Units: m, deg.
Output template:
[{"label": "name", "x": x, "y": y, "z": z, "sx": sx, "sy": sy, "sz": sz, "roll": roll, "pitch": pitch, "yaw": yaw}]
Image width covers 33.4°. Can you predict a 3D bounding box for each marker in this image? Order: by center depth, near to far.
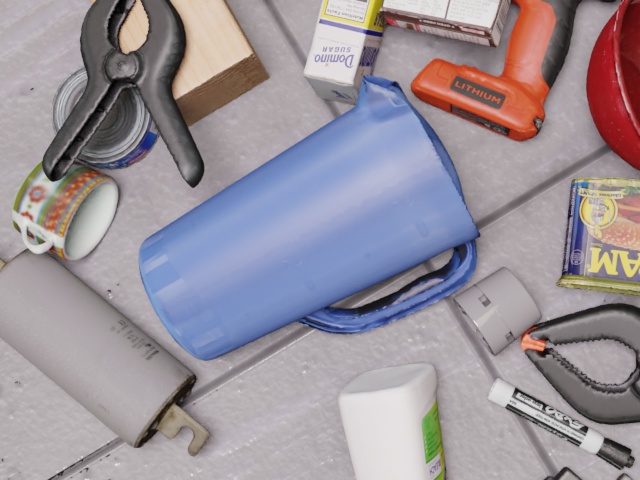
[{"label": "marker", "x": 0.188, "y": 0.144, "z": 0.830, "sx": 0.121, "sy": 0.020, "sz": 0.020, "roll": 28, "pitch": 91, "yaw": 7}]

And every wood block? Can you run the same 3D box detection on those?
[{"label": "wood block", "x": -0.133, "y": -0.203, "z": 0.848, "sx": 0.090, "sy": 0.091, "sz": 0.206, "roll": -30, "pitch": 85, "yaw": 4}]

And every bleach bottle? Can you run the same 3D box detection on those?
[{"label": "bleach bottle", "x": 0.073, "y": 0.227, "z": 0.810, "sx": 0.068, "sy": 0.102, "sz": 0.251, "roll": -10, "pitch": 93, "yaw": 18}]

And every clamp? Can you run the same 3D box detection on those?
[{"label": "clamp", "x": -0.149, "y": -0.117, "z": 0.781, "sx": 0.120, "sy": 0.039, "sz": 0.171, "roll": -5, "pitch": 82, "yaw": 3}, {"label": "clamp", "x": 0.256, "y": 0.114, "z": 0.813, "sx": 0.210, "sy": 0.036, "sz": 0.164, "roll": 9, "pitch": 97, "yaw": 11}]

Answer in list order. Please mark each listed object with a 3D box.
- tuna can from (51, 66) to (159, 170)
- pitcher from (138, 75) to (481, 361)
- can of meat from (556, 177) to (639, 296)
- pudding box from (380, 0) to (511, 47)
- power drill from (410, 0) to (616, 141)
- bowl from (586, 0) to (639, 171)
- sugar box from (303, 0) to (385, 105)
[{"label": "tuna can", "x": -0.175, "y": -0.102, "z": 0.877, "sx": 0.086, "sy": 0.033, "sz": 0.086, "roll": 0, "pitch": 87, "yaw": 7}, {"label": "pitcher", "x": -0.005, "y": 0.001, "z": 0.813, "sx": 0.243, "sy": 0.145, "sz": 0.149, "roll": -29, "pitch": 72, "yaw": 8}, {"label": "can of meat", "x": 0.237, "y": -0.001, "z": 0.813, "sx": 0.102, "sy": 0.057, "sz": 0.084, "roll": 7, "pitch": 85, "yaw": 6}, {"label": "pudding box", "x": 0.102, "y": -0.209, "z": 0.796, "sx": 0.090, "sy": 0.039, "sz": 0.113, "roll": 15, "pitch": 85, "yaw": 16}, {"label": "power drill", "x": 0.143, "y": -0.186, "z": 0.832, "sx": 0.184, "sy": 0.057, "sz": 0.187, "roll": 26, "pitch": 92, "yaw": 11}, {"label": "bowl", "x": 0.248, "y": -0.108, "z": 0.792, "sx": 0.055, "sy": 0.161, "sz": 0.162, "roll": -19, "pitch": 83, "yaw": 50}, {"label": "sugar box", "x": 0.034, "y": -0.198, "z": 0.827, "sx": 0.048, "sy": 0.093, "sz": 0.176, "roll": 12, "pitch": 89, "yaw": 9}]
